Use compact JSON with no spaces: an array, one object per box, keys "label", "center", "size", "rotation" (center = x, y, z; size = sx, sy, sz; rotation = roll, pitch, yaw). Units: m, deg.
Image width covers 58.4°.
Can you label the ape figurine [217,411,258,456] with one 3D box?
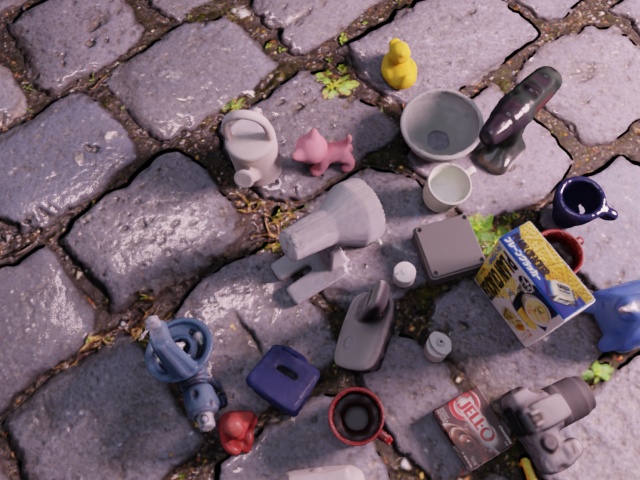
[{"label":"ape figurine","center":[-0.142,0.322,0.973],"size":[0.078,0.092,0.076],"rotation":[-43,72,-12]}]

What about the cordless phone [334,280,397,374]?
[{"label":"cordless phone","center":[0.079,0.146,0.978],"size":[0.094,0.185,0.148],"rotation":[14,70,9]}]

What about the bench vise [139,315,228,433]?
[{"label":"bench vise","center":[-0.218,0.205,0.954],"size":[0.121,0.220,0.207],"rotation":[-41,72,-12]}]

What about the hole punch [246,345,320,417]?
[{"label":"hole punch","center":[-0.063,0.240,1.000],"size":[0.108,0.091,0.101],"rotation":[29,73,14]}]

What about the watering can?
[{"label":"watering can","center":[-0.132,-0.183,1.114],"size":[0.101,0.194,0.172],"rotation":[-17,69,-3]}]

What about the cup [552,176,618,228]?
[{"label":"cup","center":[0.490,-0.056,1.081],"size":[0.117,0.095,0.092],"rotation":[27,73,13]}]

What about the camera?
[{"label":"camera","center":[0.394,0.295,0.947],"size":[0.137,0.101,0.143],"rotation":[-24,69,-6]}]

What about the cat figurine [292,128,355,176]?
[{"label":"cat figurine","center":[0.006,-0.183,1.146],"size":[0.128,0.118,0.067],"rotation":[-12,68,-1]}]

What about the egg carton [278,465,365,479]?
[{"label":"egg carton","center":[0.004,0.427,0.935],"size":[0.150,0.069,0.107],"rotation":[-9,68,0]}]

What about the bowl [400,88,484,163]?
[{"label":"bowl","center":[0.245,-0.221,1.170],"size":[0.167,0.075,0.167],"rotation":[-1,69,3]}]

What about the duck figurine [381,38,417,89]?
[{"label":"duck figurine","center":[0.172,-0.385,1.232],"size":[0.077,0.086,0.104],"rotation":[-15,69,-2]}]

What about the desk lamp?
[{"label":"desk lamp","center":[0.009,0.004,1.022],"size":[0.203,0.214,0.117],"rotation":[-33,70,-9]}]

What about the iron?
[{"label":"iron","center":[0.595,0.103,0.987],"size":[0.258,0.141,0.118],"rotation":[-18,69,-4]}]

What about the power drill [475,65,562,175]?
[{"label":"power drill","center":[0.363,-0.216,1.089],"size":[0.075,0.208,0.230],"rotation":[38,76,16]}]
